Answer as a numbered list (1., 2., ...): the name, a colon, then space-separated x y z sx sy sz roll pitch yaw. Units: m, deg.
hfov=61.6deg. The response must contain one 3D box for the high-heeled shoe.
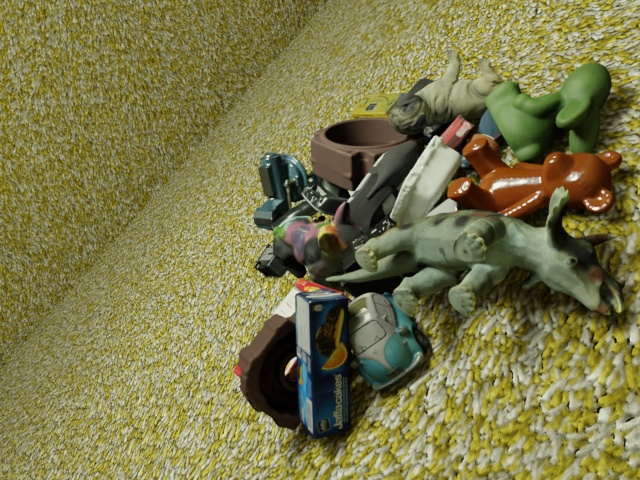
1. high-heeled shoe: 0.110 -0.079 1.000 0.145 0.086 0.248 -48 -9 -23

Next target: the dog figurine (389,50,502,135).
1. dog figurine: 0.245 -0.246 1.020 0.173 0.121 0.190 30 67 34

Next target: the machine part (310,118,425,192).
1. machine part: 0.097 -0.181 1.092 0.201 0.087 0.202 -23 33 -29

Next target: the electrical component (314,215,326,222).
1. electrical component: -0.012 -0.011 1.188 0.021 0.063 0.094 19 52 14

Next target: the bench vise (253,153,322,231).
1. bench vise: -0.059 -0.116 1.314 0.129 0.223 0.240 -9 15 45

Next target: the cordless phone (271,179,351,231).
1. cordless phone: -0.021 -0.061 1.144 0.184 0.088 0.147 -34 27 -1

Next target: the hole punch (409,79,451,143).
1. hole punch: 0.237 -0.265 1.153 0.116 0.092 0.142 37 76 28

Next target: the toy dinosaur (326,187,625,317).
1. toy dinosaur: 0.187 0.012 0.728 0.192 0.131 0.405 -25 16 -34

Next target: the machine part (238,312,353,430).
1. machine part: -0.037 0.195 0.821 0.179 0.179 0.056 -53 23 -11

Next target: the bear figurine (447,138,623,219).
1. bear figurine: 0.301 -0.086 0.754 0.196 0.132 0.120 -13 45 57

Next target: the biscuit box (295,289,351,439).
1. biscuit box: 0.004 0.176 0.772 0.059 0.063 0.202 -164 71 -66

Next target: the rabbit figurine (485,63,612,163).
1. rabbit figurine: 0.363 -0.203 0.825 0.170 0.121 0.159 -34 36 27

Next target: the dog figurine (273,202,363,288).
1. dog figurine: -0.002 -0.003 0.984 0.108 0.192 0.219 -51 -12 -22

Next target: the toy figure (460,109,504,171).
1. toy figure: 0.301 -0.181 0.957 0.154 0.058 0.064 -57 -1 -12

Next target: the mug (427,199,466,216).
1. mug: 0.208 -0.029 0.865 0.107 0.080 0.109 -31 29 44

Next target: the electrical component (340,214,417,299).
1. electrical component: 0.100 0.044 0.881 0.134 0.114 0.058 -42 23 16

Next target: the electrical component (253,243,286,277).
1. electrical component: -0.095 0.046 1.243 0.119 0.047 0.075 -2 51 57

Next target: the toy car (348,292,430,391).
1. toy car: 0.085 0.131 0.799 0.109 0.102 0.162 -37 30 18

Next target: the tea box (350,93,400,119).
1. tea box: 0.158 -0.291 1.276 0.068 0.098 0.170 -50 25 -8
